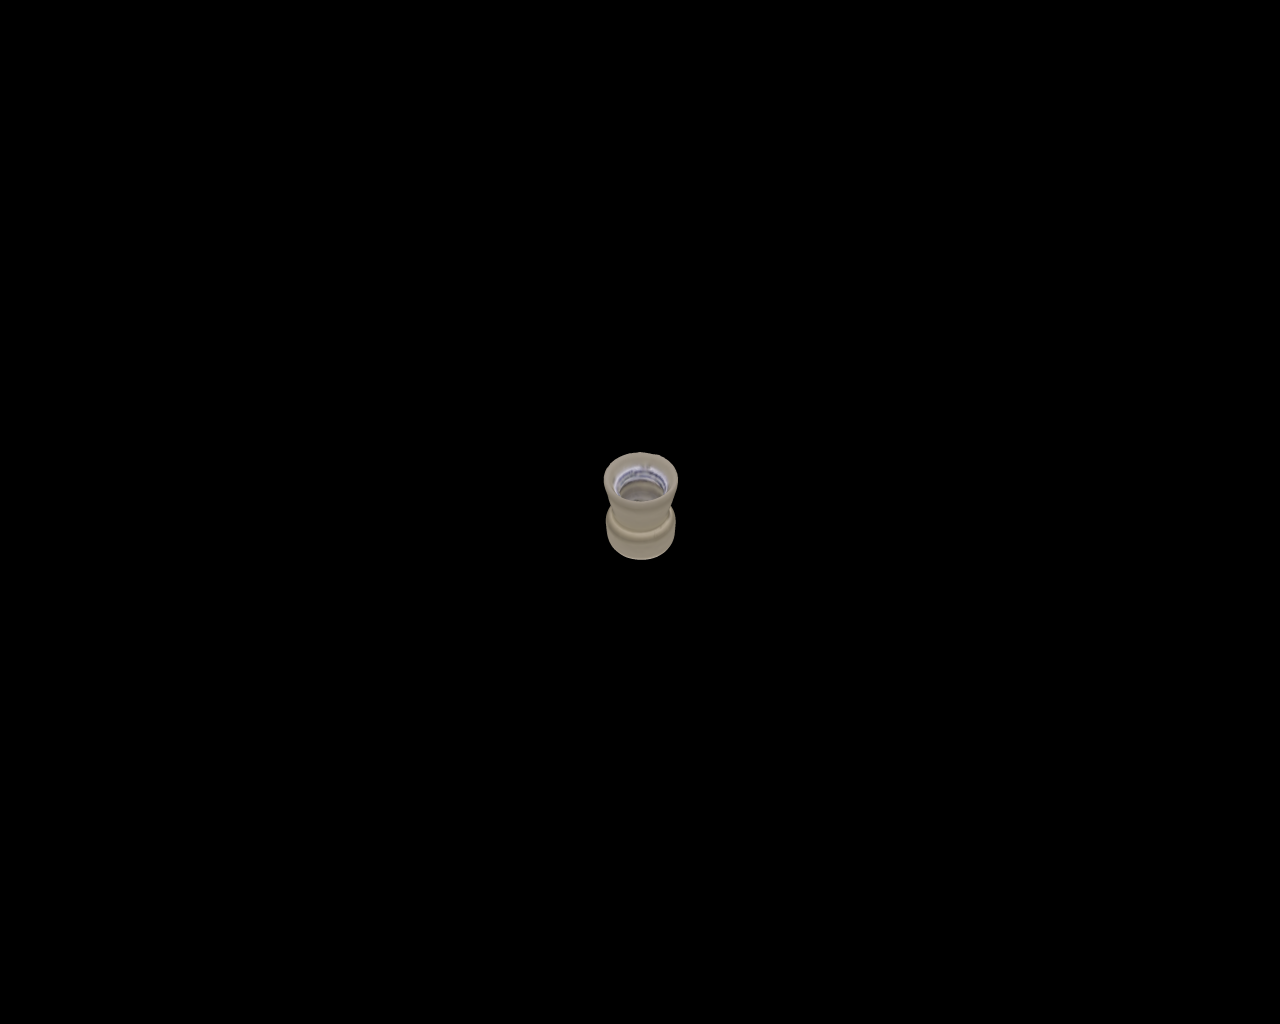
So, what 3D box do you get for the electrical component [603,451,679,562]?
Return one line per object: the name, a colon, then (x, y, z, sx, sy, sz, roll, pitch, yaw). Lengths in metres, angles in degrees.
electrical component: (0.001, -0.003, 0.650, 0.045, 0.045, 0.055, 0, -43, 0)
